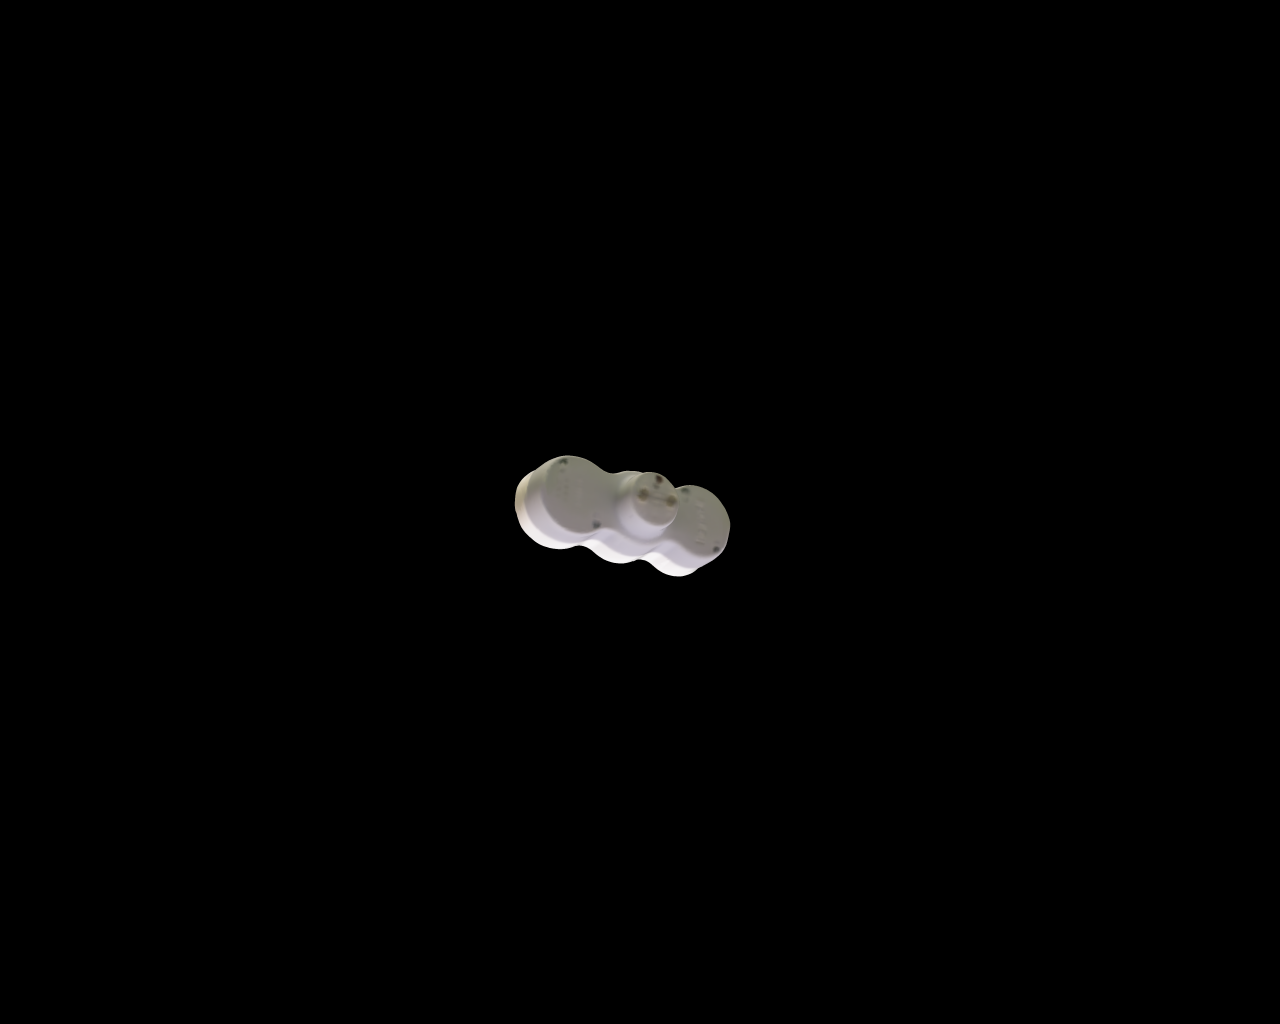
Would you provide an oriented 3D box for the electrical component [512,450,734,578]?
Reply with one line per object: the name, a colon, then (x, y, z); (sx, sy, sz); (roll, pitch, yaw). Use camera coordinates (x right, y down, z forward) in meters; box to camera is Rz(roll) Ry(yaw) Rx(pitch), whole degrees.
electrical component: (0.001, -0.003, 0.650); (0.138, 0.052, 0.073); (14, -27, -29)
